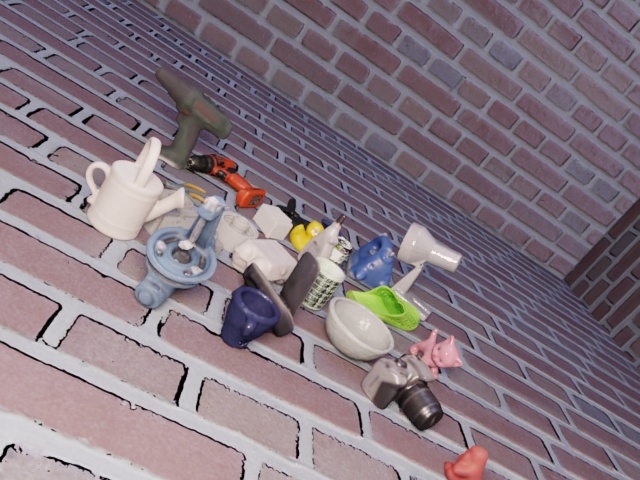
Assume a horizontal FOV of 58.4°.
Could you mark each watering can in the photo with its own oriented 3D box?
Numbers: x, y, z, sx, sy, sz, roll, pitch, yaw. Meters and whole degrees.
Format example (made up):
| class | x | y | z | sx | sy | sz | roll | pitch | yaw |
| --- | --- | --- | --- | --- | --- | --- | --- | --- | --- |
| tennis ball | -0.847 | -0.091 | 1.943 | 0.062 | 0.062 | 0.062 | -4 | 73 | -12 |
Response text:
| class | x | y | z | sx | sy | sz | roll | pitch | yaw |
| --- | --- | --- | --- | --- | --- | --- | --- | --- | --- |
| watering can | -0.335 | -0.101 | 1.058 | 0.174 | 0.194 | 0.100 | 15 | 29 | -46 |

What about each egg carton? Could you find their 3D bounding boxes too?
| class | x | y | z | sx | sy | sz | roll | pitch | yaw |
| --- | --- | --- | --- | --- | --- | --- | --- | --- | --- |
| egg carton | -0.119 | 0.050 | 1.257 | 0.107 | 0.069 | 0.151 | 45 | 22 | 24 |

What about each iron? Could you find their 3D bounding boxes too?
| class | x | y | z | sx | sy | sz | roll | pitch | yaw |
| --- | --- | --- | --- | --- | --- | --- | --- | --- | --- |
| iron | 0.158 | 0.044 | 1.621 | 0.119 | 0.141 | 0.258 | 32 | 20 | -12 |

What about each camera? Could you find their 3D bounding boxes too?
| class | x | y | z | sx | sy | sz | roll | pitch | yaw |
| --- | --- | --- | --- | --- | --- | --- | --- | --- | --- |
| camera | 0.180 | 0.301 | 1.141 | 0.144 | 0.100 | 0.136 | 15 | 28 | -45 |

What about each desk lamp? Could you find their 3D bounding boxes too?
| class | x | y | z | sx | sy | sz | roll | pitch | yaw |
| --- | --- | --- | --- | --- | --- | --- | --- | --- | --- |
| desk lamp | 0.291 | 0.084 | 1.644 | 0.203 | 0.213 | 0.118 | 40 | 20 | 11 |

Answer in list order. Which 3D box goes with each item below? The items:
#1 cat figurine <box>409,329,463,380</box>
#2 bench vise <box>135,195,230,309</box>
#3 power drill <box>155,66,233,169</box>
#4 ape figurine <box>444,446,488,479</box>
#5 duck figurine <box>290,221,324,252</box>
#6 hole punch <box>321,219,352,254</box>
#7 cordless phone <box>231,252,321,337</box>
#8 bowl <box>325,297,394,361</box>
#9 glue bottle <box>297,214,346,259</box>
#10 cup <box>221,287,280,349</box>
| class | x | y | z | sx | sy | sz | roll | pitch | yaw |
| --- | --- | --- | --- | --- | --- | --- | --- | --- | --- |
| cat figurine | 0.284 | 0.266 | 1.365 | 0.067 | 0.117 | 0.127 | 27 | 22 | -25 |
| bench vise | -0.223 | -0.005 | 0.987 | 0.122 | 0.219 | 0.207 | 30 | 21 | -17 |
| power drill | -0.348 | -0.294 | 1.447 | 0.230 | 0.208 | 0.075 | 26 | 22 | -25 |
| ape figurine | 0.273 | 0.415 | 1.052 | 0.078 | 0.092 | 0.076 | 16 | 28 | -44 |
| duck figurine | -0.027 | -0.013 | 1.527 | 0.078 | 0.086 | 0.104 | 14 | 29 | -46 |
| hole punch | 0.038 | -0.001 | 1.599 | 0.108 | 0.091 | 0.101 | 45 | 22 | 24 |
| cordless phone | -0.074 | 0.079 | 1.098 | 0.094 | 0.185 | 0.147 | 9 | 33 | -51 |
| bowl | 0.071 | 0.202 | 1.222 | 0.168 | 0.074 | 0.167 | 32 | 20 | -13 |
| glue bottle | 0.013 | 0.005 | 1.423 | 0.037 | 0.173 | 0.078 | 16 | 28 | -43 |
| cup | -0.130 | 0.148 | 0.983 | 0.092 | 0.095 | 0.117 | 32 | 20 | -11 |
